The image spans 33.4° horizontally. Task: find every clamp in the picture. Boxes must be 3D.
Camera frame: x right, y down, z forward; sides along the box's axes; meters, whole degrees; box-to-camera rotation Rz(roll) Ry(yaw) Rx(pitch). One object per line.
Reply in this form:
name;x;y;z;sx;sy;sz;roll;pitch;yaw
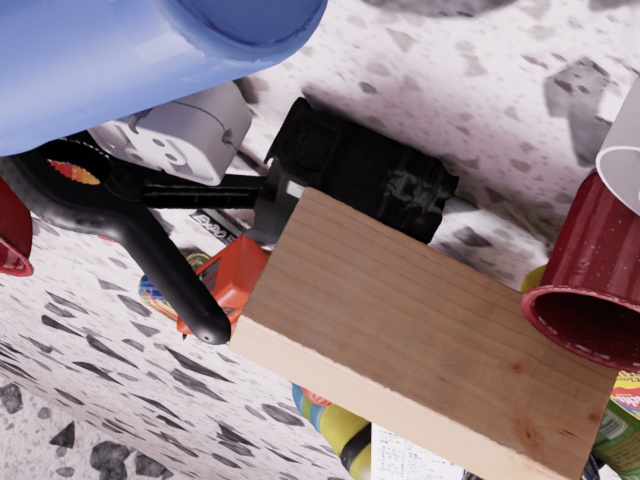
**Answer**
clamp;-0.128;-0.021;0.701;0.209;0.164;0.036;22;129;-13

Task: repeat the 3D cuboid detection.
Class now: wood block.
wood block;0.059;0.064;0.631;0.206;0.090;0.091;26;159;1

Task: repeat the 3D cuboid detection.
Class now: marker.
marker;-0.092;-0.018;0.881;0.020;0.020;0.121;1;148;49

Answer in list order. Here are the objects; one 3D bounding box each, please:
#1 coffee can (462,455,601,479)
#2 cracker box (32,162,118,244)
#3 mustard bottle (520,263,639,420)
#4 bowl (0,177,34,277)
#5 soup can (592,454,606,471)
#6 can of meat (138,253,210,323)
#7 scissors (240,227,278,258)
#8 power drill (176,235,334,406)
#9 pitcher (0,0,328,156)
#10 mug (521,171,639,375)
coffee can;0.159;0.196;0.802;0.103;0.103;0.140;21;-178;15
cracker box;-0.245;-0.089;0.817;0.164;0.072;0.213;17;158;24
mustard bottle;0.218;0.081;0.696;0.191;0.058;0.096;38;151;-30
bowl;-0.278;-0.033;0.806;0.162;0.055;0.162;22;161;8
soup can;0.206;0.177;0.928;0.068;0.068;0.102;25;160;3
can of meat;-0.118;0.057;1.042;0.102;0.057;0.084;38;159;-27
scissors;-0.005;0.001;0.823;0.096;0.016;0.202;23;159;-9
power drill;-0.005;0.066;0.856;0.187;0.057;0.185;29;140;-24
pitcher;-0.102;-0.118;0.523;0.243;0.149;0.145;-3;128;47
mug;0.175;0.021;0.567;0.117;0.081;0.093;29;159;-8
